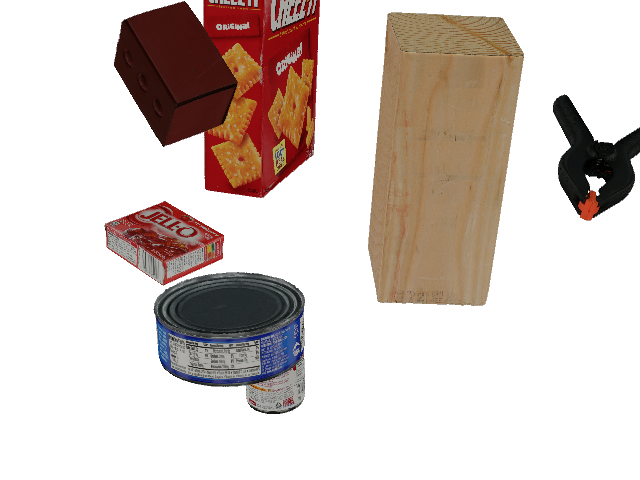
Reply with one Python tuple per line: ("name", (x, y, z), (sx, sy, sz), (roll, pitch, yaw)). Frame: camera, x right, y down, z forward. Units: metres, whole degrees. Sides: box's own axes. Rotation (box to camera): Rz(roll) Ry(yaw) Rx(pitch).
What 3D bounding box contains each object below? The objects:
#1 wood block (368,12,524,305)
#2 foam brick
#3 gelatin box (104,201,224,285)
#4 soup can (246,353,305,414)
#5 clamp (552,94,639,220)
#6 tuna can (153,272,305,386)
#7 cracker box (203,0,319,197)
("wood block", (0.091, -0.061, 0.823), (0.090, 0.206, 0.091), (2, 29, -3))
("foam brick", (-0.102, -0.116, 0.742), (0.051, 0.078, 0.053), (-24, -18, -27))
("gelatin box", (-0.146, 0.000, 0.996), (0.089, 0.030, 0.073), (30, 38, 35))
("soup can", (-0.052, 0.134, 1.195), (0.068, 0.102, 0.068), (-1, 25, 0))
("clamp", (0.288, -0.093, 1.138), (0.120, 0.039, 0.171), (18, 47, 19))
("tuna can", (-0.051, 0.050, 0.611), (0.086, 0.034, 0.086), (-1, 21, 0))
("cracker box", (-0.054, -0.169, 1.065), (0.072, 0.214, 0.164), (9, 22, 16))
